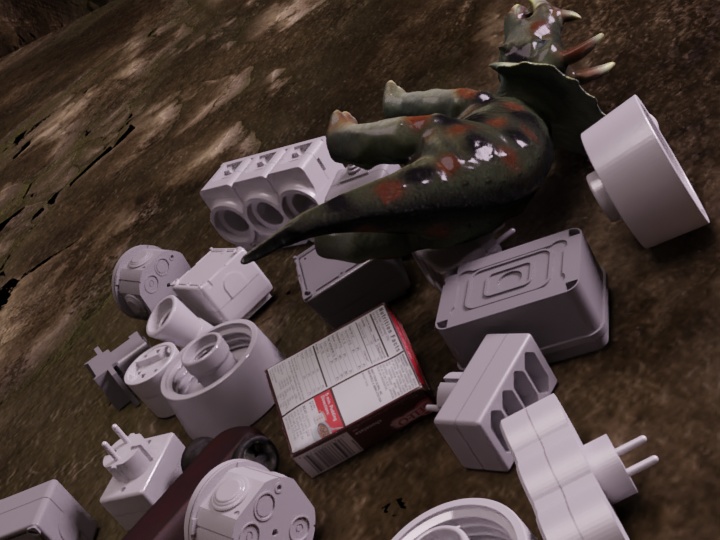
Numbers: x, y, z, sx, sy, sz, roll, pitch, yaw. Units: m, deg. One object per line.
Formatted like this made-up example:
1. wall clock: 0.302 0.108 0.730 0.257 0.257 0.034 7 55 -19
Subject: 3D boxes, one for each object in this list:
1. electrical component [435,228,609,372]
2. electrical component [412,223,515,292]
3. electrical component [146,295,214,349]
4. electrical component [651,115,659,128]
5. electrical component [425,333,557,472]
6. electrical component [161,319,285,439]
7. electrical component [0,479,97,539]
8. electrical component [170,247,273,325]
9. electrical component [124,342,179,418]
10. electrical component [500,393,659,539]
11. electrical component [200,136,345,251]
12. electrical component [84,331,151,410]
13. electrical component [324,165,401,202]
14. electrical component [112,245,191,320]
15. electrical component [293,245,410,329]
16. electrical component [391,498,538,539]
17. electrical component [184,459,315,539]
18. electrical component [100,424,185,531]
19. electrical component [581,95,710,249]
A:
1. electrical component: 0.119 0.027 0.775 0.113 0.057 0.078 -19 30 26
2. electrical component: 0.093 -0.014 0.884 0.076 0.047 0.083 -35 27 -5
3. electrical component: -0.164 0.058 1.020 0.044 0.065 0.044 -35 36 30
4. electrical component: 0.234 -0.106 0.899 0.035 0.035 0.061 -21 32 23
5. electrical component: 0.078 0.088 0.729 0.076 0.047 0.083 -4 39 44
6. electrical component: -0.122 0.089 0.930 0.108 0.060 0.108 -26 28 15
7. electrical component: -0.272 0.219 0.876 0.096 0.061 0.061 -23 28 19
8. electrical component: -0.138 0.019 1.071 0.062 0.061 0.096 -45 21 -22
9. electrical component: -0.180 0.102 0.985 0.055 0.047 0.055 -26 27 14
10. electrical component: 0.134 0.118 0.614 0.074 0.052 0.138 -29 27 8
11. electrical component: -0.084 -0.073 1.125 0.150 0.089 0.061 -9 35 39
12. electrical component: -0.228 0.096 1.055 0.064 0.042 0.081 -36 27 -14
13. electrical component: 0.012 -0.059 0.989 0.062 0.096 0.061 -17 31 29
14. electrical component: -0.217 0.014 1.138 0.051 0.080 0.080 5 45 43
15. electrical component: 0.000 0.000 0.940 0.096 0.061 0.061 -33 40 13
16. electrical component: 0.055 0.176 0.594 0.108 0.060 0.108 -26 28 15
17. electrical component: -0.074 0.170 0.723 0.051 0.080 0.080 5 46 44
18. electrical component: -0.179 0.157 0.861 0.047 0.076 0.065 -17 31 29
19. electrical component: 0.203 -0.067 0.791 0.060 0.108 0.108 -30 26 19
